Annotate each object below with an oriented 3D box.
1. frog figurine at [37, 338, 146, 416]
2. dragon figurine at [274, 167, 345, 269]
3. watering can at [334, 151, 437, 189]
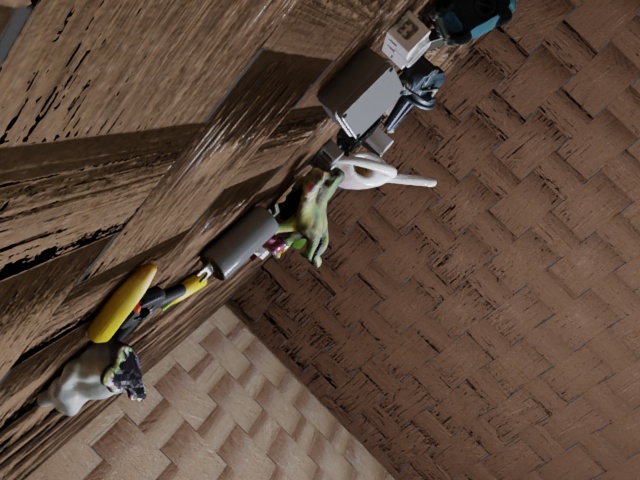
[{"bbox_3d":[-0.405,0.242,0.910,0.159,0.124,0.136,-11,-16,13],"label":"frog figurine"},{"bbox_3d":[0.004,-0.065,1.286,0.123,0.244,0.406,31,-4,15],"label":"dragon figurine"},{"bbox_3d":[0.153,-0.195,1.523,0.346,0.104,0.224,12,-4,-27],"label":"watering can"}]
